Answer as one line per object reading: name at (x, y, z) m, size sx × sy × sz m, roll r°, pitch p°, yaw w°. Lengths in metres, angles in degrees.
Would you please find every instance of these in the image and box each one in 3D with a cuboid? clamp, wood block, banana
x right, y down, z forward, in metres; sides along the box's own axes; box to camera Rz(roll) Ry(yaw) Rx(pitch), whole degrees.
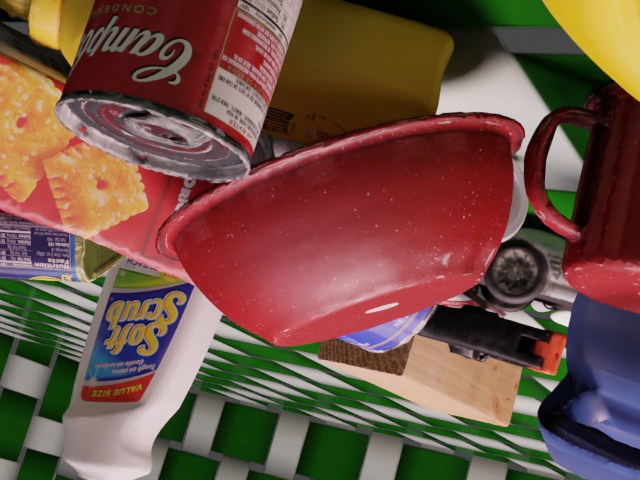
clamp at (0.096, 0.061, 0.741) m, size 0.120 × 0.039 × 0.172 m, roll 14°, pitch 174°, yaw -23°
wood block at (0.099, 0.098, 0.968) m, size 0.091 × 0.090 × 0.205 m, roll 6°, pitch 164°, yaw 38°
banana at (0.116, -0.065, 0.354) m, size 0.070 × 0.037 × 0.197 m, roll 43°, pitch -170°, yaw 36°

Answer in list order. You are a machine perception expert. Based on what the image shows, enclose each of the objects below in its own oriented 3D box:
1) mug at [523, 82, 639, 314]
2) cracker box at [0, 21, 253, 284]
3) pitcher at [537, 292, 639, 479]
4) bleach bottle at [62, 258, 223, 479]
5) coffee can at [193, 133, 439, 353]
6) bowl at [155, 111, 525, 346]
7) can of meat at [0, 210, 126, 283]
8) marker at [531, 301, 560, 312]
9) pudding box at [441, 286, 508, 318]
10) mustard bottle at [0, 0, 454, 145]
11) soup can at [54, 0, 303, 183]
mug at (0.141, -0.017, 0.457) m, size 0.117 × 0.081 × 0.093 m, roll 19°, pitch 167°, yaw -14°
cracker box at (-0.145, -0.059, 0.526) m, size 0.213 × 0.072 × 0.164 m, roll 25°, pitch -173°, yaw -34°
pitcher at (0.219, 0.070, 0.479) m, size 0.145 × 0.149 × 0.243 m, roll 23°, pitch 178°, yaw -18°
bleach bottle at (-0.128, 0.084, 0.816) m, size 0.103 × 0.251 × 0.068 m, roll 12°, pitch 166°, yaw 16°
coffee can at (-0.004, 0.001, 0.656) m, size 0.140 × 0.103 × 0.103 m, roll 24°, pitch 165°, yaw -32°
bowl at (0.016, 0.005, 0.445) m, size 0.162 × 0.055 × 0.162 m, roll -17°, pitch 168°, yaw -4°
can of meat at (-0.171, -0.009, 0.664) m, size 0.084 × 0.057 × 0.102 m, roll 3°, pitch -167°, yaw 7°
marker at (0.193, 0.039, 0.769) m, size 0.020 × 0.020 × 0.121 m, roll 20°, pitch 166°, yaw -20°
pudding box at (0.078, 0.022, 0.790) m, size 0.090 × 0.039 × 0.113 m, roll 4°, pitch 161°, yaw 44°
mustard bottle at (-0.045, -0.083, 0.456) m, size 0.191 × 0.058 × 0.096 m, roll 16°, pitch 169°, yaw -2°
soup can at (-0.043, -0.079, 0.369) m, size 0.068 × 0.102 × 0.068 m, roll 15°, pitch 167°, yaw 3°
